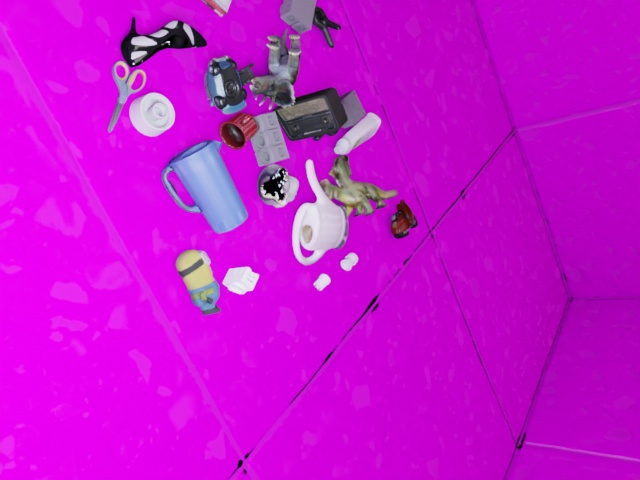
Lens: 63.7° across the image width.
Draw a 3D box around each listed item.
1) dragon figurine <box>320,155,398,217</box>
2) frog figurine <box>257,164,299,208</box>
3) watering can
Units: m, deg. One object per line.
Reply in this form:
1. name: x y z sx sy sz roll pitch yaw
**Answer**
1. dragon figurine: 0.136 -0.209 1.917 0.121 0.242 0.416 -21 7 42
2. frog figurine: -0.132 -0.173 1.629 0.122 0.137 0.160 -17 7 7
3. watering can: 0.005 -0.086 1.715 0.104 0.346 0.224 15 9 43
